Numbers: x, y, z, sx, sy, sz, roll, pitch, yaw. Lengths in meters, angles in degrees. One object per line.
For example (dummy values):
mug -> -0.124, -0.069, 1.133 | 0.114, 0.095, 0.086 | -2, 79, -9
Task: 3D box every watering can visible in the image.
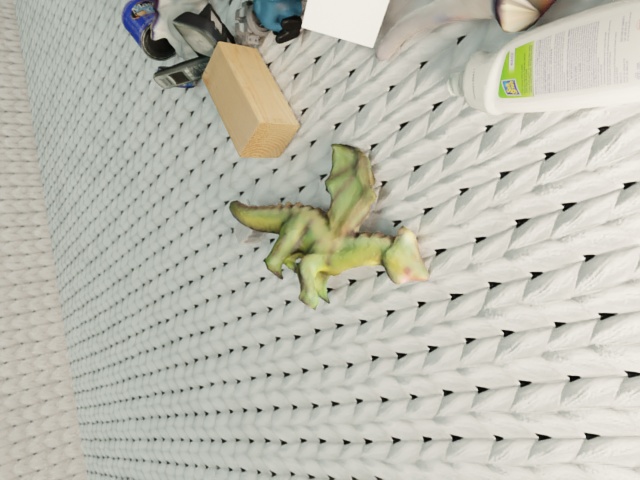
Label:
watering can -> 0.177, -0.314, 0.588 | 0.104, 0.228, 0.339 | -11, -37, -29

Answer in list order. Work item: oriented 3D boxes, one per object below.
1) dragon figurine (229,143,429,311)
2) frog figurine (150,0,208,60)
dragon figurine -> 0.003, -0.042, 0.830 | 0.416, 0.241, 0.121 | 42, 14, 35
frog figurine -> -0.277, -0.457, 1.121 | 0.159, 0.135, 0.125 | 32, 25, 2
